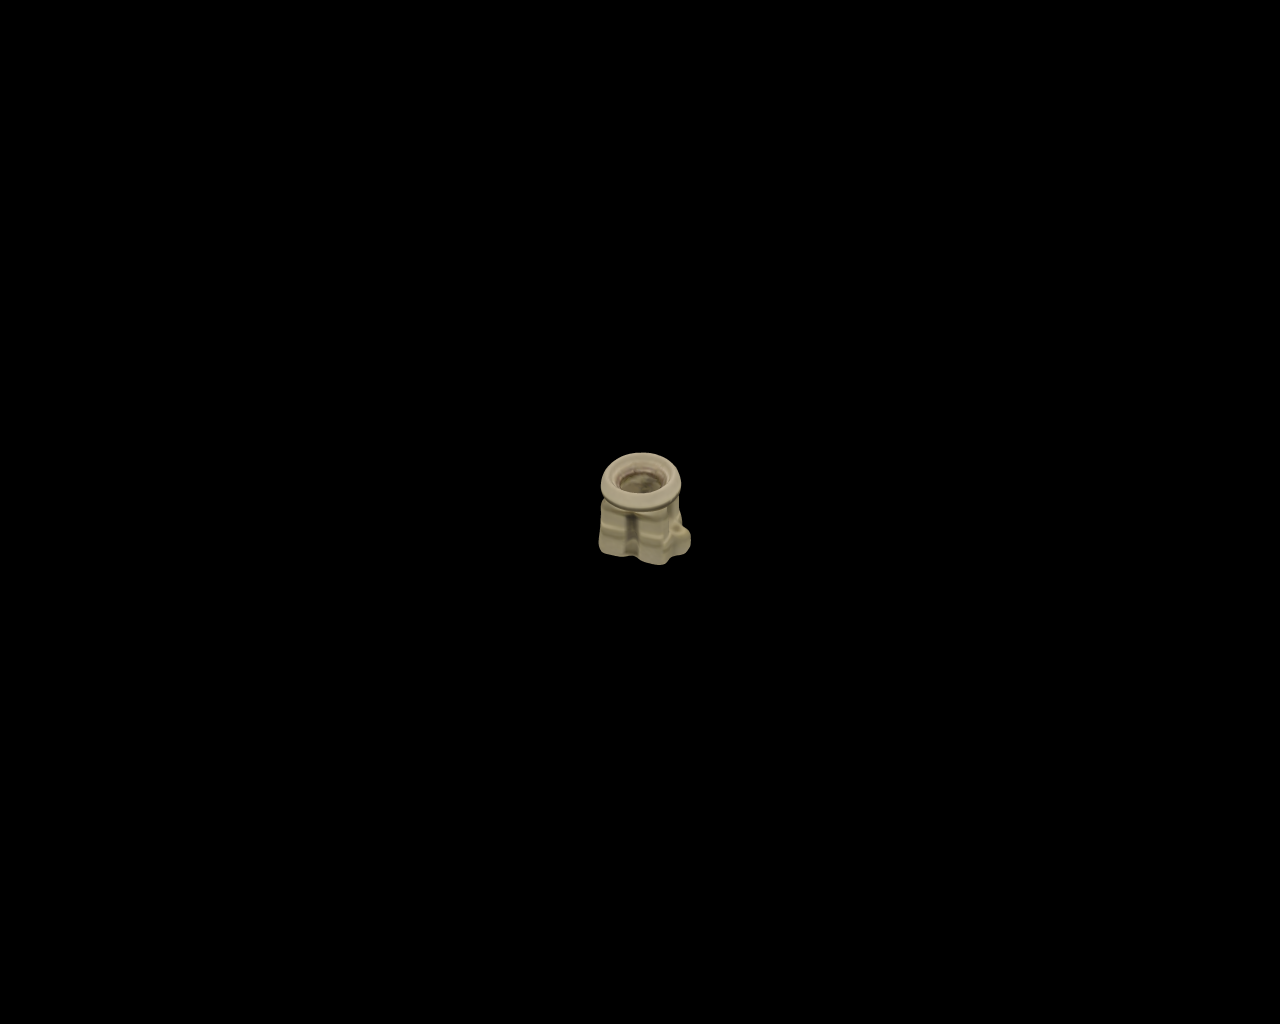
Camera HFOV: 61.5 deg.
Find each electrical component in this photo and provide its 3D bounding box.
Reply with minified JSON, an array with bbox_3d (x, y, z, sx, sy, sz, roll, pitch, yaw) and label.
[{"bbox_3d":[0.001,-0.003,0.650,0.066,0.055,0.048,11,40,13],"label":"electrical component"}]
